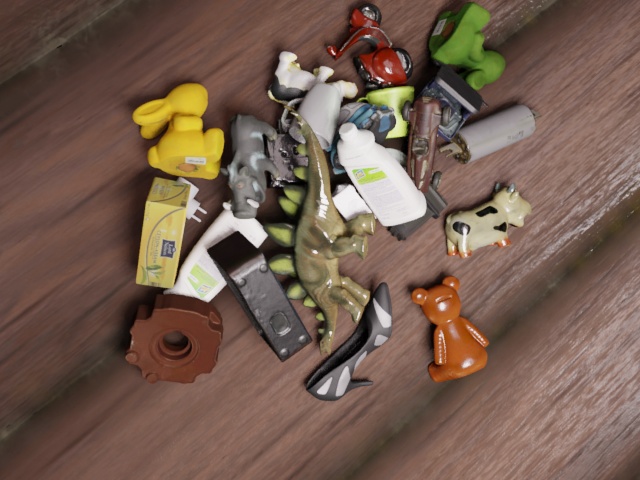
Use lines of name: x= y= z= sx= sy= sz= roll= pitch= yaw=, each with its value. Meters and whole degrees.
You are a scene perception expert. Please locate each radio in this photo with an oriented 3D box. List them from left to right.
radio: x=-0.106 y=0.104 z=0.965 sx=0.073 sy=0.131 sz=0.229 roll=-35 pitch=121 yaw=-13

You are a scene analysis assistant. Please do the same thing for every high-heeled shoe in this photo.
high-heeled shoe: x=0.055 y=0.198 z=1.055 sx=0.145 sy=0.086 sz=0.248 roll=5 pitch=98 yaw=-19

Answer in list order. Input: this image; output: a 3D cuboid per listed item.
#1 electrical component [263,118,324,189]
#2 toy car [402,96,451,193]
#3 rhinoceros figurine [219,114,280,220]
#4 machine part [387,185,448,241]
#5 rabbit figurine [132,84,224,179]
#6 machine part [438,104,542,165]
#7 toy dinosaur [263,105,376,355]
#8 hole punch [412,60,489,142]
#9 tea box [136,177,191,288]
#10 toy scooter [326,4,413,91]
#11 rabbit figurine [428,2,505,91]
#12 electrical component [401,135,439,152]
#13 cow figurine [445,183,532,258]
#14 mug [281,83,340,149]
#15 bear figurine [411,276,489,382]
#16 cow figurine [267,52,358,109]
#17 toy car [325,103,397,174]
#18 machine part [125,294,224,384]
electrical component: x=-0.052 y=-0.169 z=1.051 sx=0.115 sy=0.058 sz=0.134 roll=-6 pitch=92 yaw=-15
toy car: x=0.196 y=-0.176 z=1.034 sx=0.089 sy=0.053 sz=0.201 roll=12 pitch=126 yaw=15
rhinoceros figurine: x=-0.128 y=-0.131 z=0.969 sx=0.073 sy=0.112 sz=0.190 roll=-1 pitch=86 yaw=22
machine part: x=0.202 y=-0.053 z=1.116 sx=0.139 sy=0.039 sz=0.084 roll=-42 pitch=110 yaw=-10
rabbit figurine: x=-0.255 y=-0.208 z=0.993 sx=0.162 sy=0.122 sz=0.173 roll=1 pitch=76 yaw=-3
machine part: x=0.363 y=-0.223 z=1.134 sx=0.243 sy=0.079 sz=0.079 roll=-23 pitch=95 yaw=-12
toy dinosaur: x=-0.002 y=-0.003 z=0.984 sx=0.199 sy=0.105 sz=0.470 roll=6 pitch=108 yaw=13
hole punch: x=0.248 y=-0.268 z=1.046 sx=0.142 sy=0.092 sz=0.116 roll=38 pitch=38 yaw=-1
tea box: x=-0.275 y=-0.011 z=0.944 sx=0.068 sy=0.098 sz=0.169 roll=11 pitch=118 yaw=-13
toy scooter: x=0.093 y=-0.370 z=1.073 sx=0.135 sy=0.075 sz=0.184 roll=-32 pitch=91 yaw=-13
rabbit figurine: x=0.317 y=-0.376 z=1.107 sx=0.170 sy=0.121 sz=0.159 roll=27 pitch=77 yaw=-26
electrical component: x=0.218 y=-0.234 z=1.105 sx=0.048 sy=0.075 sz=0.119 roll=26 pitch=81 yaw=-12
cow figurine: x=0.355 y=-0.045 z=1.132 sx=0.195 sy=0.085 sz=0.127 roll=-16 pitch=100 yaw=-11
mug: x=-0.012 y=-0.235 z=1.000 sx=0.110 sy=0.080 sz=0.107 roll=17 pitch=78 yaw=25
bear figurine: x=0.259 y=0.182 z=1.106 sx=0.120 sy=0.132 sz=0.196 roll=-23 pitch=77 yaw=-13
cow figurine: x=-0.013 y=-0.293 z=1.054 sx=0.167 sy=0.068 sz=0.098 roll=19 pitch=91 yaw=-9
toy car: x=0.065 y=-0.209 z=1.037 sx=0.103 sy=0.161 sz=0.109 roll=49 pitch=43 yaw=13
machine part: x=-0.261 y=0.182 z=0.974 sx=0.179 sy=0.056 sz=0.179 roll=-4 pitch=115 yaw=-8
